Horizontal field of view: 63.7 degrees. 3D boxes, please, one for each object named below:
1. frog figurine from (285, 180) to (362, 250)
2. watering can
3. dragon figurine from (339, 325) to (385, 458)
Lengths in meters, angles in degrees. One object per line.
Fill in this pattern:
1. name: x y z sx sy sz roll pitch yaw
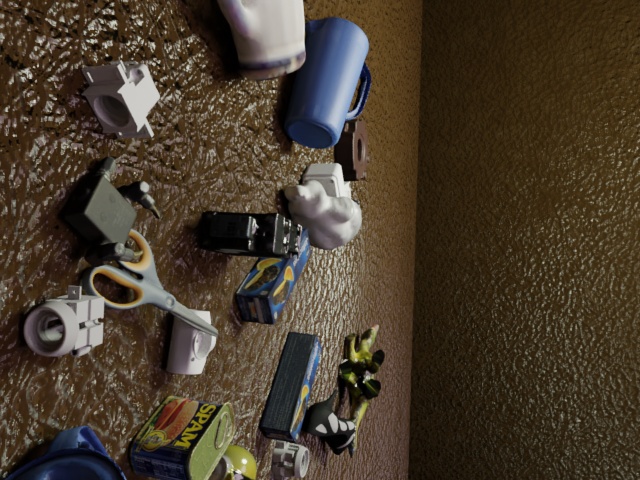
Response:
1. frog figurine: 0.003 -0.051 1.007 0.137 0.124 0.157 -5 -19 25
2. watering can: -0.068 -0.373 0.796 0.104 0.220 0.355 3 29 18
3. dragon figurine: 0.120 0.424 1.486 0.122 0.419 0.237 8 -32 11
